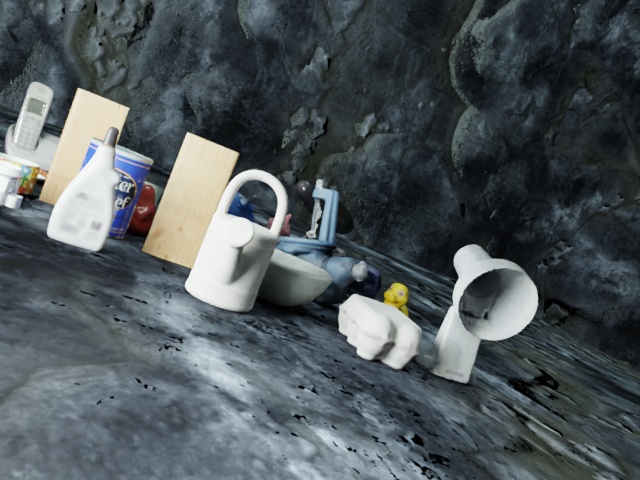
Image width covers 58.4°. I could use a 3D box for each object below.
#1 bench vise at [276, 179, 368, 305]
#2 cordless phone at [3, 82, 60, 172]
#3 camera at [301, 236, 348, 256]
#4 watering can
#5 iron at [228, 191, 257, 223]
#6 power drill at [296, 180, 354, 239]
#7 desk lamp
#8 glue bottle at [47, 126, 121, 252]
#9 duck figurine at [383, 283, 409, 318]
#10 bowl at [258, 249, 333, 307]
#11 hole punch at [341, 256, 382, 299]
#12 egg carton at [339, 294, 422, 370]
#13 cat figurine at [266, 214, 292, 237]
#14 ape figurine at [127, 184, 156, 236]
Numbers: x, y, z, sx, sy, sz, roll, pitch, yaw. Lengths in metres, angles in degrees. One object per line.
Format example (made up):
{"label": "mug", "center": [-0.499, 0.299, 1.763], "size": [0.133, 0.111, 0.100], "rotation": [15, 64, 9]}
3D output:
{"label": "bench vise", "center": [0.013, 0.004, 1.123], "size": [0.207, 0.220, 0.122], "rotation": [23, 5, 11]}
{"label": "cordless phone", "center": [-0.597, -0.239, 1.256], "size": [0.148, 0.185, 0.093], "rotation": [18, 6, -42]}
{"label": "camera", "center": [0.024, 0.042, 1.475], "size": [0.137, 0.101, 0.142], "rotation": [18, 6, -43]}
{"label": "watering can", "center": [-0.107, -0.003, 0.807], "size": [0.101, 0.194, 0.172], "rotation": [20, 5, -25]}
{"label": "iron", "center": [-0.226, -0.060, 1.223], "size": [0.119, 0.141, 0.257], "rotation": [17, 7, -46]}
{"label": "power drill", "center": [-0.012, -0.015, 1.294], "size": [0.075, 0.208, 0.230], "rotation": [25, 5, 32]}
{"label": "desk lamp", "center": [0.234, 0.116, 0.916], "size": [0.118, 0.213, 0.203], "rotation": [21, 5, -10]}
{"label": "glue bottle", "center": [-0.313, -0.075, 0.796], "size": [0.078, 0.173, 0.037], "rotation": [20, 5, -23]}
{"label": "duck figurine", "center": [0.153, 0.130, 1.163], "size": [0.077, 0.086, 0.105], "rotation": [25, 6, 35]}
{"label": "bowl", "center": [-0.068, 0.065, 0.954], "size": [0.167, 0.075, 0.167], "rotation": [22, 5, -2]}
{"label": "hole punch", "center": [0.082, 0.088, 1.281], "size": [0.108, 0.091, 0.101], "rotation": [23, 5, 14]}
{"label": "egg carton", "center": [0.090, 0.139, 0.880], "size": [0.107, 0.069, 0.150], "rotation": [21, 5, -18]}
{"label": "cat figurine", "center": [-0.101, -0.010, 1.386], "size": [0.067, 0.118, 0.127], "rotation": [21, 5, -17]}
{"label": "ape figurine", "center": [-0.327, -0.058, 1.035], "size": [0.076, 0.092, 0.077], "rotation": [20, 5, -25]}
